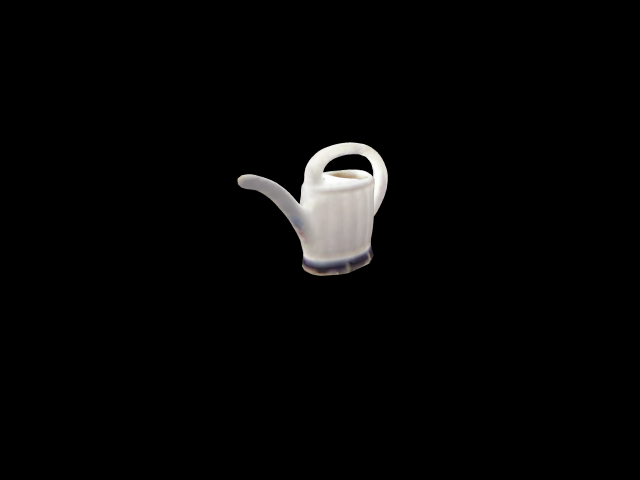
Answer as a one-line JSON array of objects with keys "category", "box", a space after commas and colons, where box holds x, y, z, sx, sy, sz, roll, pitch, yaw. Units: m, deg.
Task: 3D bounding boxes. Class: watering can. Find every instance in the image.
[{"category": "watering can", "box": [0.003, -0.043, 0.850, 0.104, 0.221, 0.351, 15, 23, 40]}]
